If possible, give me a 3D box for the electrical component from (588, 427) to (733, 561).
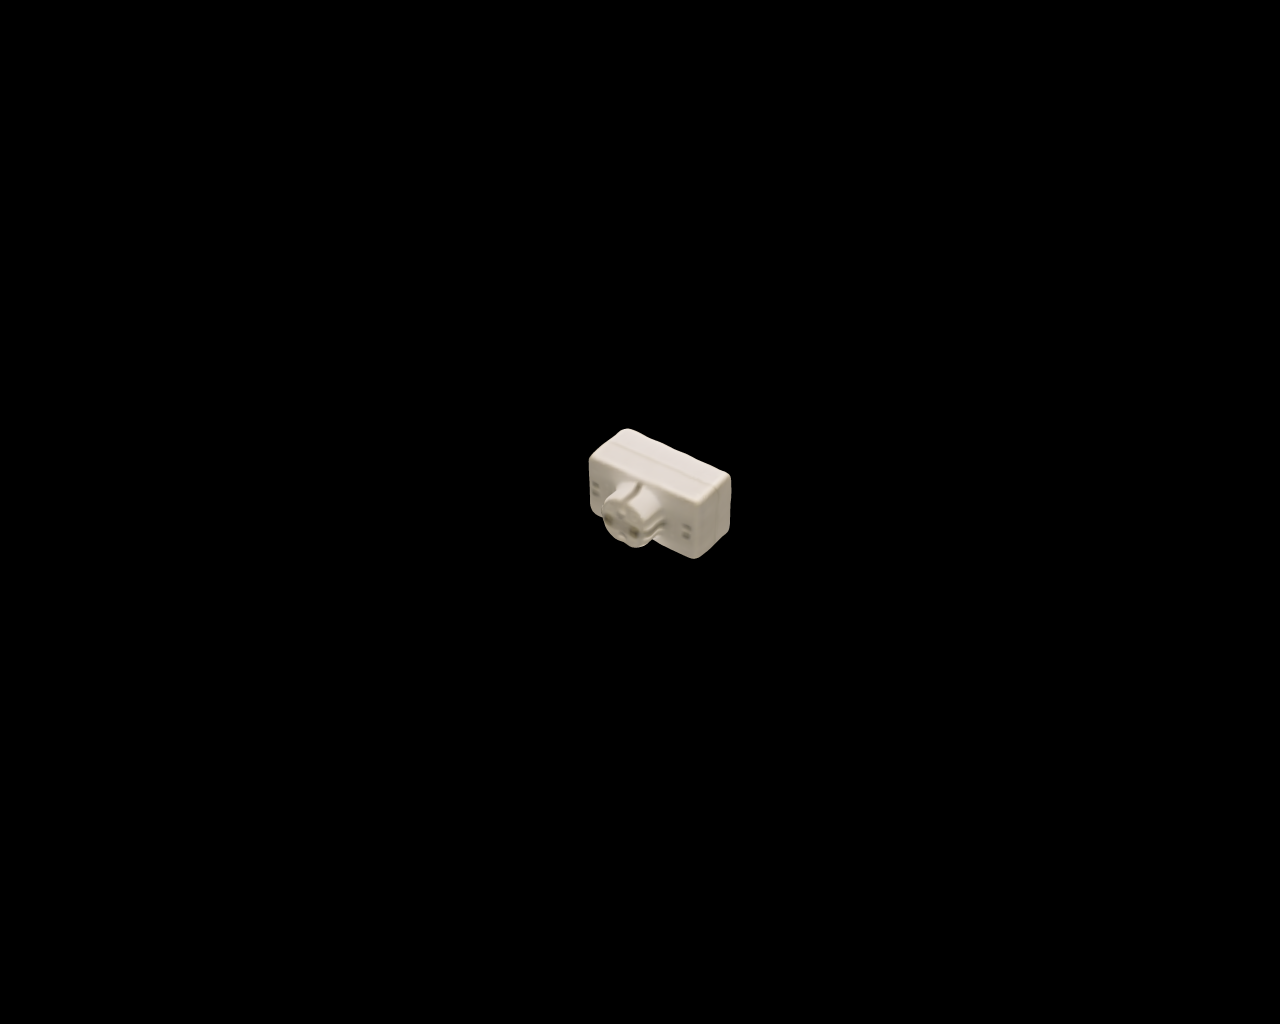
[{"bbox_3d":[0.001,-0.003,0.650,0.083,0.047,0.076,26,46,28],"label":"electrical component"}]
